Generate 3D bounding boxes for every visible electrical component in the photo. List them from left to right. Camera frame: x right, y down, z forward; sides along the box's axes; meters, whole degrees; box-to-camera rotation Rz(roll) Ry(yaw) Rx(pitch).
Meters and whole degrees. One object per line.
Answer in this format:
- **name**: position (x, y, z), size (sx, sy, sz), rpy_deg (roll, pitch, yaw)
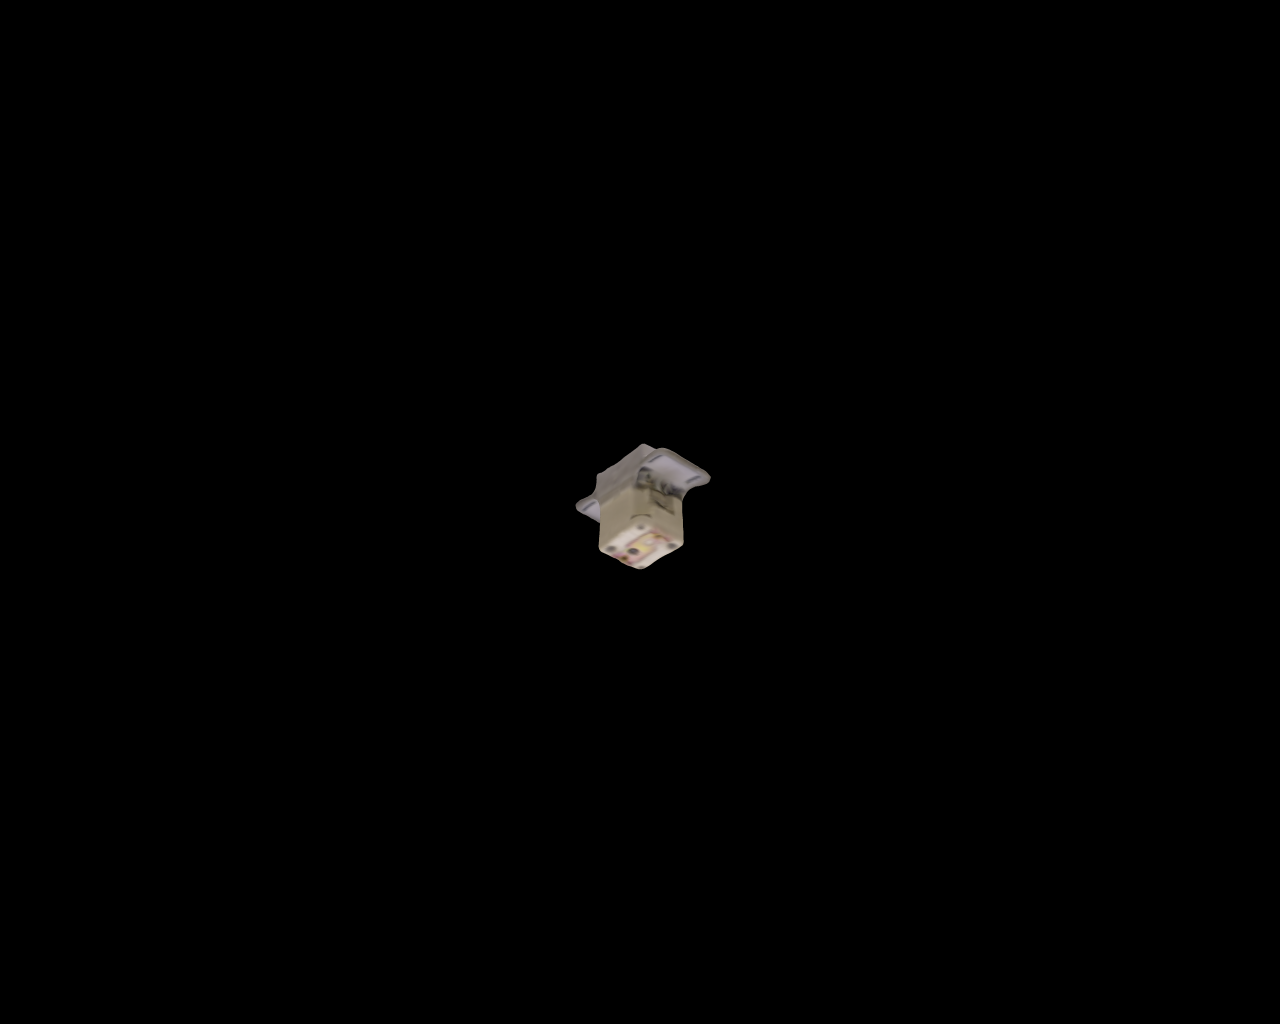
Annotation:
- **electrical component**: position (0.001, -0.003, 0.650), size (0.042, 0.064, 0.081), rpy_deg (27, -44, -33)
